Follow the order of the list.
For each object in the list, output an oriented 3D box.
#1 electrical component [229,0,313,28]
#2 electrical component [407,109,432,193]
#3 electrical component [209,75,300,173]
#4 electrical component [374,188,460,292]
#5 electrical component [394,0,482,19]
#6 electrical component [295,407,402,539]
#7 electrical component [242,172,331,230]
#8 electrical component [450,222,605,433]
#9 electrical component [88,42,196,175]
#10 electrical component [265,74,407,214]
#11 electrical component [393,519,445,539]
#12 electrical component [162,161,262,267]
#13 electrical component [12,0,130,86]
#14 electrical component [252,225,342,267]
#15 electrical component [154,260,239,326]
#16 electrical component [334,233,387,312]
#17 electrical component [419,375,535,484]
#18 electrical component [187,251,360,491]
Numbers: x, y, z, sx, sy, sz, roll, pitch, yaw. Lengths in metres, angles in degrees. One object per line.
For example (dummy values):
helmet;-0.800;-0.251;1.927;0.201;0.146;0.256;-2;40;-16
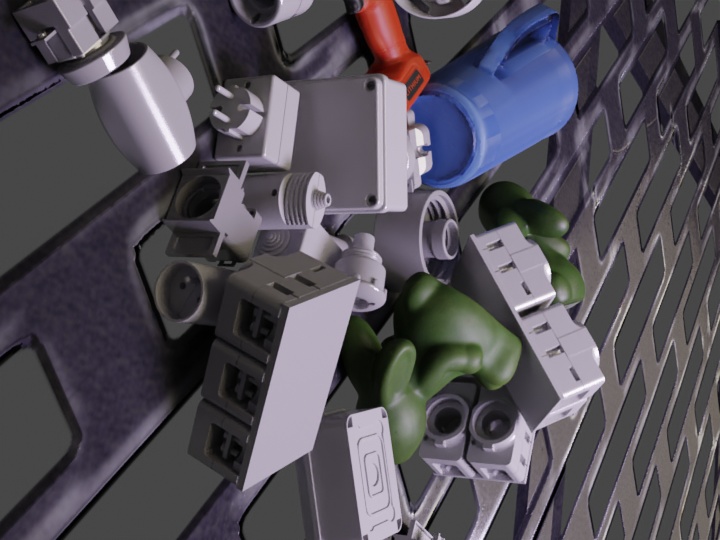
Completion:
electrical component;-0.070;-0.220;0.841;0.047;0.055;0.055;-43;127;-49
electrical component;0.033;-0.111;1.029;0.057;0.058;0.078;-33;120;-60
electrical component;-0.088;-0.116;0.814;0.077;0.047;0.065;25;68;-59
electrical component;0.065;-0.031;1.084;0.108;0.060;0.108;0;90;-62
electrical component;0.081;-0.301;1.080;0.064;0.099;0.099;-20;108;-66
electrical component;-0.012;0.179;0.931;0.078;0.057;0.113;-1;82;-62
electrical component;-0.060;-0.053;0.831;0.043;0.081;0.043;-1;91;-62
electrical component;0.169;0.056;1.092;0.186;0.060;0.105;63;-18;21
electrical component;-0.138;-0.119;0.725;0.079;0.043;0.077;-62;141;-41
electrical component;-0.020;-0.099;0.877;0.056;0.109;0.108;-4;94;-64
electrical component;0.080;0.319;1.110;0.121;0.063;0.078;53;46;-48
electrical component;-0.105;-0.038;0.788;0.063;0.042;0.081;53;46;-50
electrical component;-0.173;-0.147;0.659;0.055;0.048;0.066;62;39;-30
electrical component;-0.052;0.015;0.880;0.099;0.048;0.099;49;48;-50
electrical component;-0.107;0.019;0.783;0.081;0.043;0.043;13;79;-61
electrical component;0.000;0.000;0.876;0.048;0.048;0.062;49;41;-50
electrical component;0.138;0.130;1.173;0.060;0.105;0.186;52;46;-49
electrical component;-0.066;0.069;0.780;0.089;0.062;0.150;-21;132;-55
